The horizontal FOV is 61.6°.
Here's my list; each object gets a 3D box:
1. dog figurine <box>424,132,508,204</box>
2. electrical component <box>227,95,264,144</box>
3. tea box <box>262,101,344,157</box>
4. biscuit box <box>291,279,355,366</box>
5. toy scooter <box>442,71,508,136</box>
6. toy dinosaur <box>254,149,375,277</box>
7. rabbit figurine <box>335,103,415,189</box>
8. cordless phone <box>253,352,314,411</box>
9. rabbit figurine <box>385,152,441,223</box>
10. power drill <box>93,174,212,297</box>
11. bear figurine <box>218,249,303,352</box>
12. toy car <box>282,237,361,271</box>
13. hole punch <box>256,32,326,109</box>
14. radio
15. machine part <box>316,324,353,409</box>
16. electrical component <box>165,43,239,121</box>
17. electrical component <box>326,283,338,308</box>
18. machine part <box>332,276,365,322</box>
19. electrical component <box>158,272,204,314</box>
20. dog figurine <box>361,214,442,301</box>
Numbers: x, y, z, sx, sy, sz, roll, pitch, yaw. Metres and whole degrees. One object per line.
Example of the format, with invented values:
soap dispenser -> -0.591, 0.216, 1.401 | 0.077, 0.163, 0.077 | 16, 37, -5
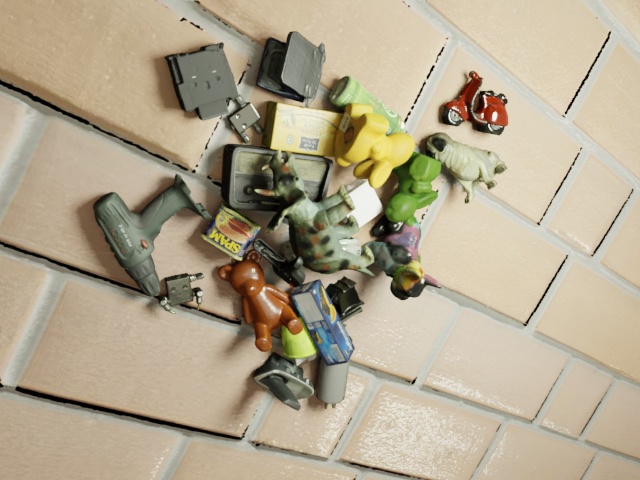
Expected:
dog figurine -> 0.356, -0.211, 1.331 | 0.190, 0.172, 0.121 | 47, 126, -6
electrical component -> -0.160, -0.251, 1.116 | 0.063, 0.021, 0.093 | -37, 119, -8
tea box -> -0.031, -0.236, 1.153 | 0.169, 0.068, 0.098 | 1, 106, -26
biscuit box -> 0.009, 0.195, 1.257 | 0.059, 0.063, 0.202 | -18, 106, 29
toy scooter -> 0.389, -0.332, 1.307 | 0.184, 0.075, 0.135 | 8, 103, -21
toy dinosaur -> -0.002, -0.003, 1.155 | 0.192, 0.131, 0.404 | -22, 130, 2
rabbit figurine -> 0.125, -0.193, 1.138 | 0.173, 0.122, 0.162 | 5, 110, -32
cordless phone -> -0.066, 0.359, 1.275 | 0.146, 0.184, 0.088 | 38, 86, -29
rabbit figurine -> 0.205, -0.122, 1.262 | 0.159, 0.121, 0.170 | 2, 114, -57
power drill -> -0.328, -0.021, 1.095 | 0.207, 0.086, 0.231 | -32, 115, -3
bear figurine -> -0.135, 0.129, 1.199 | 0.120, 0.132, 0.195 | -27, 123, -2
toy car -> 0.007, 0.031, 1.268 | 0.202, 0.056, 0.073 | -2, 108, -23
hole punch -> -0.060, -0.347, 1.092 | 0.115, 0.092, 0.142 | 19, 80, -47
radio -> -0.095, -0.128, 1.157 | 0.229, 0.073, 0.131 | 4, 107, -25
machine part -> 0.035, 0.325, 1.370 | 0.079, 0.079, 0.243 | -2, 109, -24
electrical component -> -0.226, -0.305, 1.048 | 0.115, 0.058, 0.134 | -22, 115, -14
electrical component -> 0.026, 0.146, 1.322 | 0.119, 0.048, 0.075 | 40, 88, -31
machine part -> 0.063, 0.144, 1.275 | 0.084, 0.039, 0.138 | -22, 136, -12
electrical component -> -0.300, 0.116, 1.166 | 0.102, 0.045, 0.078 | -6, 111, -23
dog figurine -> 0.209, 0.037, 1.270 | 0.108, 0.219, 0.191 | 30, 94, -33
